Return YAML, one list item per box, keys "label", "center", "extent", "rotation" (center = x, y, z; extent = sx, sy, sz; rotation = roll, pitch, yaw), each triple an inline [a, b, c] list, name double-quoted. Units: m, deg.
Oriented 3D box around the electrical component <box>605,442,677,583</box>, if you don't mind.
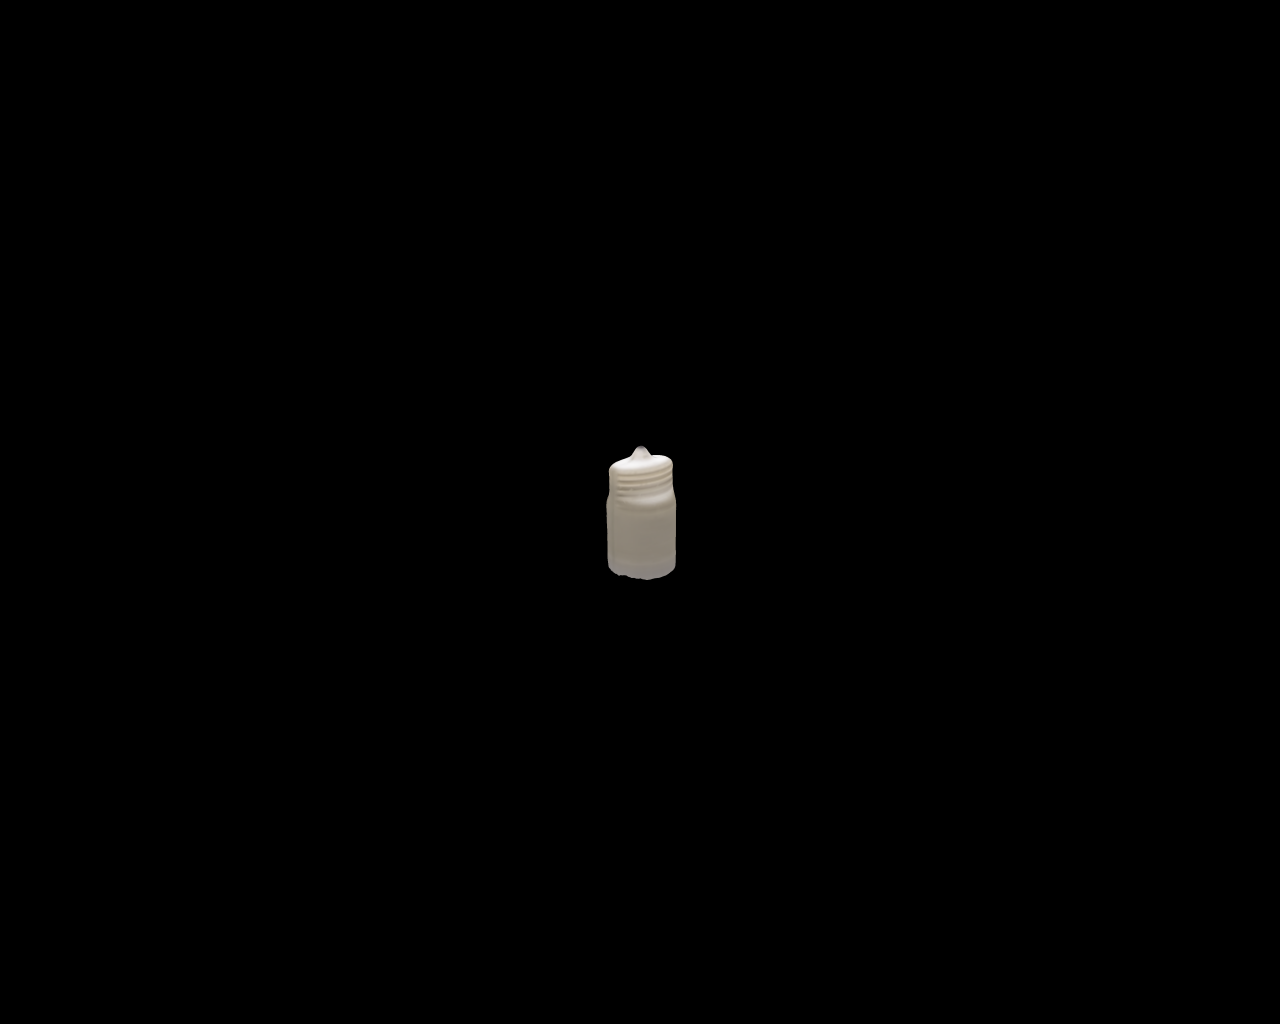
- label: "electrical component"
  center: [0.001, -0.003, 0.650]
  extent: [0.043, 0.080, 0.043]
  rotation: [0, 20, 0]
